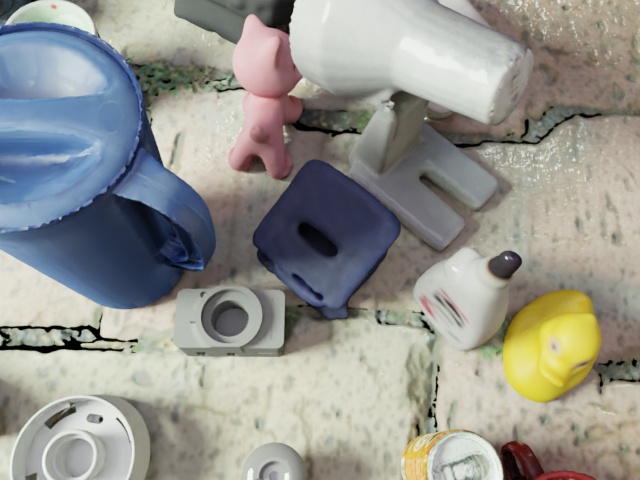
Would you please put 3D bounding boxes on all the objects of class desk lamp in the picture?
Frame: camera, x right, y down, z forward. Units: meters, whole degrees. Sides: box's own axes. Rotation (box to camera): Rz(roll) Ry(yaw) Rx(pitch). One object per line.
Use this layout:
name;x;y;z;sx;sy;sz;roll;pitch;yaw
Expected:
desk lamp;0.078;-0.121;0.483;0.203;0.213;0.118;39;73;11

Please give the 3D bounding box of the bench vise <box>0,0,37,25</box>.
bench vise;-0.312;-0.314;0.531;0.121;0.220;0.207;-24;73;-11

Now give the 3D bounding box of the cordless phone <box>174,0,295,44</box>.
cordless phone;-0.090;-0.287;0.551;0.147;0.185;0.094;22;70;5

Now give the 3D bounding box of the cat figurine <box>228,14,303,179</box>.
cat figurine;-0.051;-0.139;0.534;0.067;0.118;0.128;7;70;0

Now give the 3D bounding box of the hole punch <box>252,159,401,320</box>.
hole punch;0.005;0.002;0.500;0.108;0.091;0.101;38;73;11

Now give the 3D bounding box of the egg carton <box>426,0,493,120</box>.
egg carton;0.117;-0.200;0.591;0.107;0.069;0.150;-30;74;-13

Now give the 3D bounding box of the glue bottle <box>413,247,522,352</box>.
glue bottle;0.120;0.039;0.449;0.037;0.173;0.078;-39;76;-15

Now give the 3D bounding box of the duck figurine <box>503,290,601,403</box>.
duck figurine;0.206;0.084;0.483;0.077;0.086;0.105;32;72;9
